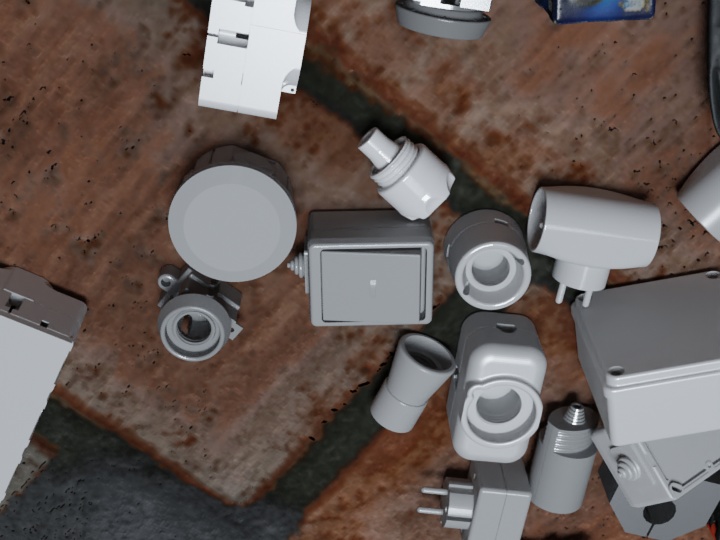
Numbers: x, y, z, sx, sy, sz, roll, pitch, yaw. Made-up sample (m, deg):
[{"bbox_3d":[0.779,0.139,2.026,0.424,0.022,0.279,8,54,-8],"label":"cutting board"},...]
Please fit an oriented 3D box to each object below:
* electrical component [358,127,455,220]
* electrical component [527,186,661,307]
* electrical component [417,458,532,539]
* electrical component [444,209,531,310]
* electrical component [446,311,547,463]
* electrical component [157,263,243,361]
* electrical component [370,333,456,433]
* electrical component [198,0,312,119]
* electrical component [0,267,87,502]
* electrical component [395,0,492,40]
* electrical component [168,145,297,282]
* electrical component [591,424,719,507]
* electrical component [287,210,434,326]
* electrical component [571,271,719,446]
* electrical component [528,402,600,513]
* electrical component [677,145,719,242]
[{"bbox_3d":[0.026,-0.064,0.686,0.062,0.043,0.043,41,109,-18],"label":"electrical component"},{"bbox_3d":[0.150,-0.012,0.715,0.077,0.043,0.079,8,113,-6],"label":"electrical component"},{"bbox_3d":[0.082,0.176,0.808,0.077,0.047,0.065,7,116,-5],"label":"electrical component"},{"bbox_3d":[0.085,-0.006,0.716,0.055,0.047,0.055,-1,117,-2],"label":"electrical component"},{"bbox_3d":[0.095,0.085,0.755,0.054,0.059,0.095,6,117,-5],"label":"electrical component"},{"bbox_3d":[-0.109,0.030,0.722,0.066,0.055,0.048,36,110,-18],"label":"electrical component"},{"bbox_3d":[0.035,0.083,0.763,0.044,0.044,0.065,21,119,-12],"label":"electrical component"},{"bbox_3d":[-0.061,-0.141,0.640,0.056,0.050,0.089,9,116,-6],"label":"electrical component"},{"bbox_3d":[-0.258,0.076,0.737,0.089,0.061,0.150,24,114,-13],"label":"electrical component"},{"bbox_3d":[0.052,-0.168,0.627,0.078,0.058,0.057,7,114,-6],"label":"electrical component"},{"bbox_3d":[-0.080,-0.037,0.692,0.080,0.051,0.080,-1,117,-2],"label":"electrical component"},{"bbox_3d":[0.210,0.122,0.752,0.096,0.061,0.061,-26,82,-25],"label":"electrical component"},{"bbox_3d":[0.000,0.000,0.708,0.096,0.061,0.061,-1,117,-1],"label":"electrical component"},{"bbox_3d":[0.206,0.057,0.718,0.109,0.108,0.056,-10,119,3],"label":"electrical component"},{"bbox_3d":[0.151,0.133,0.791,0.043,0.043,0.081,6,117,-5],"label":"electrical component"},{"bbox_3d":[0.263,-0.048,0.702,0.079,0.043,0.077,39,109,-19],"label":"electrical component"}]
